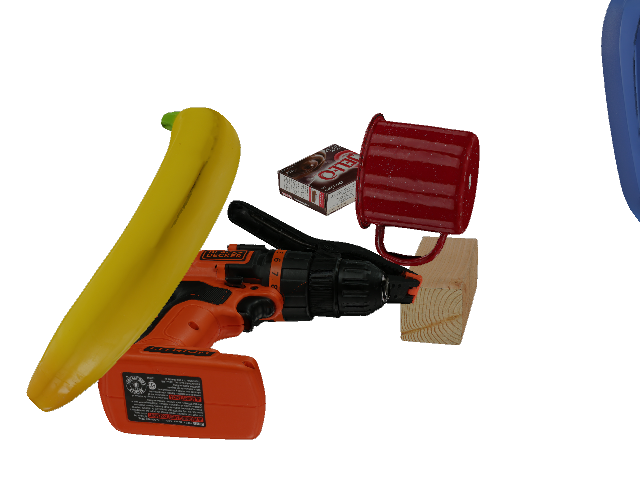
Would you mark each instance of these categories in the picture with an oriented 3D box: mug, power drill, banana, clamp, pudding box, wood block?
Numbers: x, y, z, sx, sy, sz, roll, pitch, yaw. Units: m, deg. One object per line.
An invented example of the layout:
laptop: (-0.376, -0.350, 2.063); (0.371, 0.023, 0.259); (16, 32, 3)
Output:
mug: (0.076, -0.037, 0.838); (0.081, 0.117, 0.093); (9, -5, 15)
power drill: (-0.053, 0.060, 0.711); (0.184, 0.057, 0.187); (0, 22, 11)
banana: (-0.079, -0.004, 0.517); (0.037, 0.197, 0.070); (37, -44, -19)
clamp: (-0.002, 0.024, 1.048); (0.210, 0.036, 0.164); (19, 21, -3)
pudding box: (0.014, -0.081, 1.395); (0.090, 0.039, 0.113); (25, 42, 37)
wood block: (0.183, 0.072, 1.622); (0.091, 0.090, 0.206); (3, 22, 13)

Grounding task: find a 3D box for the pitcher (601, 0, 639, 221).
pitcher: (0.235, -0.056, 0.593); (0.149, 0.243, 0.145); (-6, 22, 13)
